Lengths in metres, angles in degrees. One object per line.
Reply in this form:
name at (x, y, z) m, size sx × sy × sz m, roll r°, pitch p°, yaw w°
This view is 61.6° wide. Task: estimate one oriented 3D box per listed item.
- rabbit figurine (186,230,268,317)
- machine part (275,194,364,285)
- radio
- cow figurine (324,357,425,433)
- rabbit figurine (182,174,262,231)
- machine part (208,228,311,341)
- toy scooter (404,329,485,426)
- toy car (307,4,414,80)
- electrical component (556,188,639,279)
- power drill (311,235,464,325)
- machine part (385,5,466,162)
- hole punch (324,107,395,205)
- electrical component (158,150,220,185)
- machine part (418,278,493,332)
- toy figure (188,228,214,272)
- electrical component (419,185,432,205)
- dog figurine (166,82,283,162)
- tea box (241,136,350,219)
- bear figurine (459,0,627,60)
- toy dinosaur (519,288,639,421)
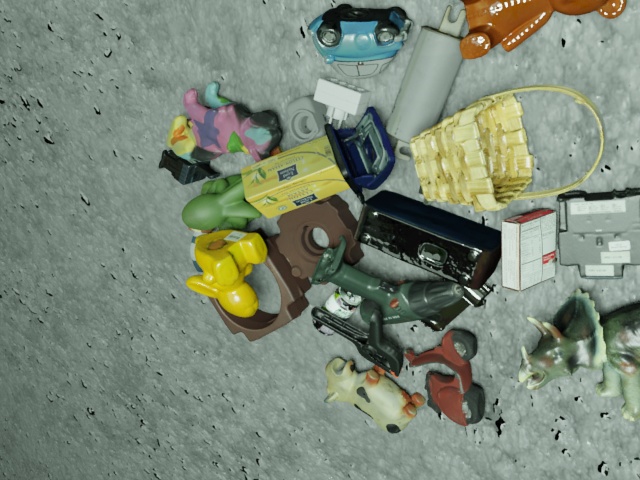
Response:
rabbit figurine at (-0.179, 0.075, 1.022) m, size 0.163 × 0.122 × 0.173 m, roll 2°, pitch 126°, yaw 31°
machine part at (-0.002, -0.003, 1.028) m, size 0.180 × 0.056 × 0.179 m, roll 9°, pitch 110°, yaw 26°
radio at (0.178, -0.005, 0.881) m, size 0.230 × 0.131 × 0.073 m, roll 22°, pitch 114°, yaw 21°
cow figurine at (0.093, 0.306, 1.070) m, size 0.195 × 0.085 × 0.127 m, roll 37°, pitch 115°, yaw 12°
rabbit figurine at (-0.182, -0.059, 1.039) m, size 0.159 × 0.170 × 0.121 m, roll -10°, pitch 102°, yaw 32°
machine part at (-0.133, 0.092, 1.116) m, size 0.201 × 0.087 × 0.201 m, roll -33°, pitch 88°, yaw 33°
toy scooter at (0.224, 0.249, 0.980) m, size 0.135 × 0.075 × 0.183 m, roll -4°, pitch 102°, yaw 30°
toy car at (0.066, -0.314, 0.864) m, size 0.162 × 0.109 × 0.102 m, roll 8°, pitch 133°, yaw 15°
electrical component at (0.414, -0.007, 0.795) m, size 0.115 × 0.058 × 0.134 m, roll 1°, pitch 108°, yaw 31°
power drill at (0.102, 0.073, 0.923) m, size 0.207 × 0.086 × 0.232 m, roll 24°, pitch 152°, yaw -16°
machine part at (0.164, -0.238, 0.840) m, size 0.079 × 0.079 × 0.243 m, roll 29°, pitch 119°, yaw 18°
hole punch at (0.072, -0.146, 0.899) m, size 0.092 × 0.115 × 0.142 m, roll -24°, pitch 74°, yaw 6°
electrical component at (-0.264, -0.147, 1.113) m, size 0.119 × 0.075 × 0.047 m, roll 33°, pitch 120°, yaw 12°
machine part at (0.234, 0.110, 0.948) m, size 0.084 × 0.039 × 0.139 m, roll 41°, pitch 120°, yaw 5°
toy figure at (-0.254, -0.008, 1.165) m, size 0.064 × 0.058 × 0.154 m, roll 1°, pitch 107°, yaw 14°
electrical component at (0.184, -0.098, 0.886) m, size 0.021 × 0.063 × 0.093 m, roll 22°, pitch 117°, yaw 21°
dog figurine at (-0.169, -0.190, 1.027) m, size 0.219 × 0.108 × 0.191 m, roll 39°, pitch 121°, yaw 9°
tea box at (-0.042, -0.108, 0.950) m, size 0.170 × 0.098 × 0.068 m, roll -21°, pitch 65°, yaw 14°
bear figurine at (0.290, -0.322, 0.715) m, size 0.196 × 0.132 × 0.120 m, roll -2°, pitch 109°, yaw 36°
toy dinosaur at (0.499, 0.148, 0.774) m, size 0.405 × 0.131 × 0.192 m, roll -16°, pitch 100°, yaw 26°
